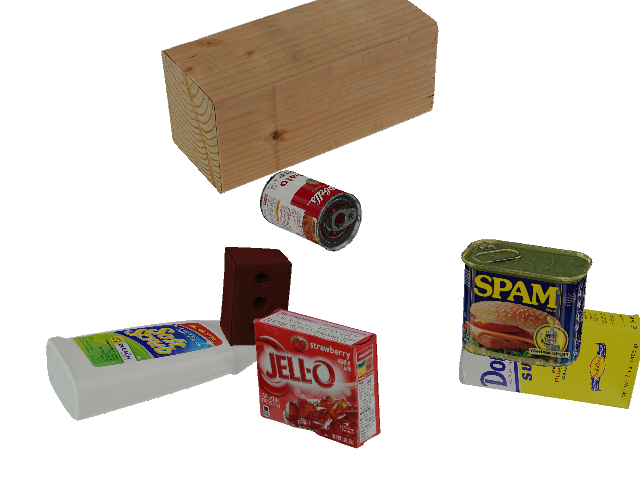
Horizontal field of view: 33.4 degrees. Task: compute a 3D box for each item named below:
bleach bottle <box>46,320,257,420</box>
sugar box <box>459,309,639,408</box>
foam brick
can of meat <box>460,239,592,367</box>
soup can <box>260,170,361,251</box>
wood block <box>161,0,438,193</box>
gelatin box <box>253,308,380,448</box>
[{"bbox_3d":[-0.171,0.128,1.200,0.250,0.068,0.103,-12,31,-29],"label":"bleach bottle"},{"bbox_3d":[0.236,0.114,1.102,0.176,0.093,0.048,6,21,4],"label":"sugar box"},{"bbox_3d":[-0.059,0.050,0.961,0.053,0.078,0.051,1,14,-16],"label":"foam brick"},{"bbox_3d":[0.167,0.052,0.878,0.102,0.084,0.057,9,24,23],"label":"can of meat"},{"bbox_3d":[-0.012,-0.035,1.216,0.068,0.068,0.102,0,18,-45],"label":"soup can"},{"bbox_3d":[-0.014,-0.129,0.874,0.205,0.091,0.090,-23,47,-23],"label":"wood block"},{"bbox_3d":[-0.004,0.091,0.717,0.089,0.073,0.030,11,22,38],"label":"gelatin box"}]
